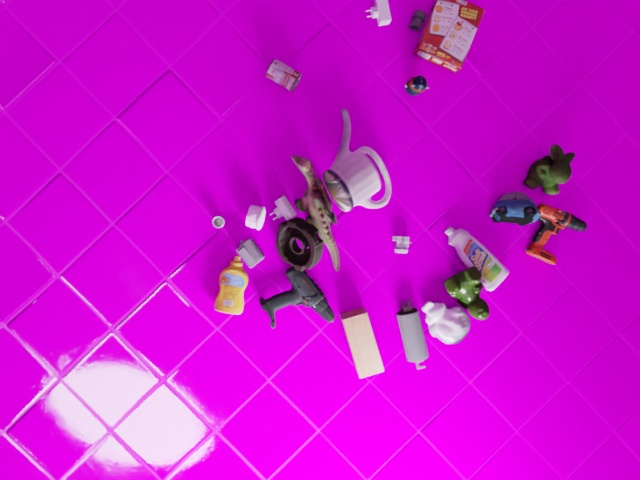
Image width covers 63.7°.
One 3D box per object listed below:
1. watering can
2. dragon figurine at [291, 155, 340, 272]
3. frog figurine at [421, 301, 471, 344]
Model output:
[{"bbox_3d":[0.100,-0.243,1.695,0.227,0.103,0.346,-35,97,-23],"label":"watering can"},{"bbox_3d":[0.005,-0.083,1.647,0.122,0.242,0.410,-24,92,-6],"label":"dragon figurine"},{"bbox_3d":[0.423,0.268,1.740,0.136,0.125,0.158,-35,107,19],"label":"frog figurine"}]
